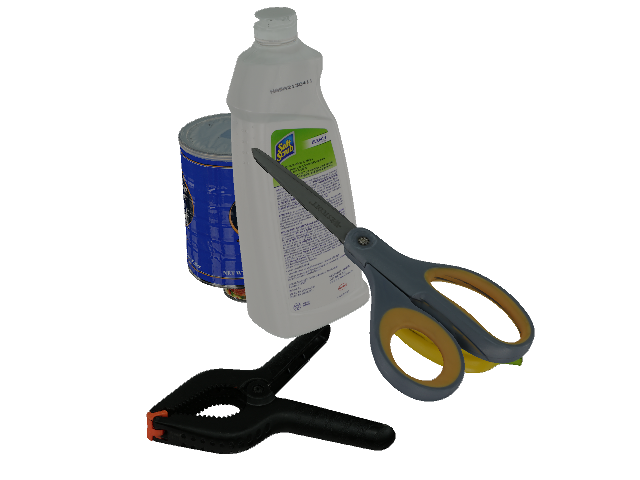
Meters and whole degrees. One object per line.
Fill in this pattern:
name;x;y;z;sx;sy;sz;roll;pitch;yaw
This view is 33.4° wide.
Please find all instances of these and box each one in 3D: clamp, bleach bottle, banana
clamp;-0.047;0.149;0.947;0.209;0.036;0.165;-14;37;-25
bleach bottle;-0.018;-0.053;0.814;0.102;0.251;0.068;-24;34;-32
banana;0.114;0.095;1.098;0.069;0.037;0.198;5;17;-40

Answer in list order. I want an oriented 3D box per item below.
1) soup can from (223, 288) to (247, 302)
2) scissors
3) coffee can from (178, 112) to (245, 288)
soup can;-0.081;0.013;1.258;0.068;0.102;0.068;1;23;-1
scissors;0.019;0.019;0.587;0.202;0.016;0.096;29;52;17
coffee can;-0.081;-0.039;1.025;0.103;0.140;0.103;0;28;0
